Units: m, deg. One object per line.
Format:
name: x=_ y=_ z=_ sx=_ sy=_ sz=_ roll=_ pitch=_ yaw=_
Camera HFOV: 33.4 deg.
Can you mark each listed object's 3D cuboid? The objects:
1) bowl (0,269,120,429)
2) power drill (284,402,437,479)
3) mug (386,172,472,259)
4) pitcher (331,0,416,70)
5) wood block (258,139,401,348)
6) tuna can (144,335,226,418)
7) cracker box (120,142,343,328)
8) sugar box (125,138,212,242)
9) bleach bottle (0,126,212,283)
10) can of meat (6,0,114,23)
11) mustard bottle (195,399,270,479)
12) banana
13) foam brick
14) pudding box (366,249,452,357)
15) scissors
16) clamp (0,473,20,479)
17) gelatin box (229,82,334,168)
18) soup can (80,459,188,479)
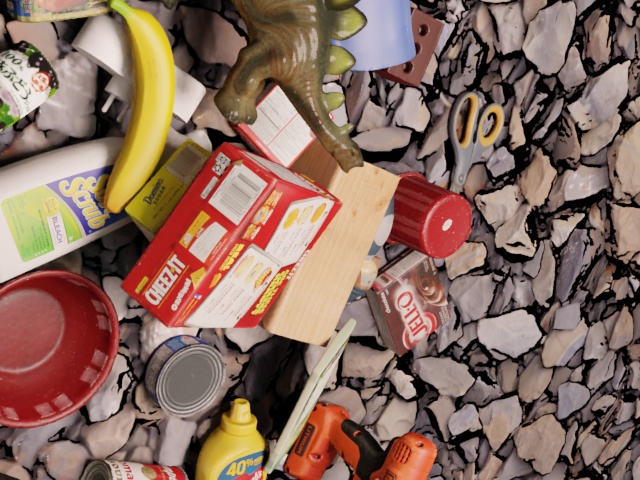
bowl: x=-0.277 y=0.097 z=1.026 sx=0.161 sy=0.055 sz=0.162 roll=-15 pitch=117 yaw=-33
power drill: x=0.040 y=0.289 z=1.264 sx=0.057 sy=0.188 sz=0.184 roll=26 pitch=90 yaw=-43
mug: x=0.135 y=-0.024 z=1.280 sx=0.117 sy=0.082 sz=0.093 roll=16 pitch=97 yaw=-41
pitcher: x=0.027 y=-0.297 z=1.066 sx=0.144 sy=0.149 sz=0.243 roll=-12 pitch=112 yaw=-17
wood block: x=-0.008 y=0.001 z=1.174 sx=0.090 sy=0.091 sz=0.206 roll=20 pitch=96 yaw=-41
tuna can: x=-0.147 y=0.147 z=1.162 sx=0.085 sy=0.034 sz=0.086 roll=-15 pitch=117 yaw=-33
cracker box: x=-0.077 y=0.002 z=1.020 sx=0.164 sy=0.072 sz=0.213 roll=-54 pitch=164 yaw=7
sugar box: x=-0.125 y=-0.021 z=1.051 sx=0.093 sy=0.048 sz=0.176 roll=-49 pitch=164 yaw=-12
bleach bottle: x=-0.214 y=-0.055 z=1.010 sx=0.250 sy=0.068 sz=0.102 roll=-28 pitch=123 yaw=-29
can of meat: x=-0.226 y=-0.239 z=0.928 sx=0.101 sy=0.058 sz=0.084 roll=-16 pitch=120 yaw=-32
mustard bottle: x=-0.102 y=0.273 z=1.233 sx=0.096 sy=0.058 sz=0.192 roll=-8 pitch=113 yaw=-44
banana: x=-0.164 y=-0.123 z=0.965 sx=0.069 sy=0.037 sz=0.198 roll=-8 pitch=112 yaw=-30
foam brick: x=0.091 y=-0.217 z=1.187 sx=0.052 sy=0.051 sz=0.078 roll=18 pitch=97 yaw=-40
pudding box: x=0.109 y=0.076 z=1.330 sx=0.090 sy=0.039 sz=0.113 roll=-35 pitch=125 yaw=-20
scissors: x=0.189 y=-0.089 z=1.340 sx=0.096 sy=0.016 sz=0.202 roll=-13 pitch=116 yaw=-33
clamp: x=-0.300 y=0.297 z=1.080 sx=0.164 sy=0.036 sz=0.210 roll=-23 pitch=120 yaw=-2
gelatin box: x=-0.039 y=-0.126 z=1.127 sx=0.089 sy=0.030 sz=0.073 roll=-48 pitch=113 yaw=-13
soup can: x=-0.201 y=0.274 z=1.150 sx=0.102 sy=0.069 sz=0.068 roll=17 pitch=97 yaw=-40
